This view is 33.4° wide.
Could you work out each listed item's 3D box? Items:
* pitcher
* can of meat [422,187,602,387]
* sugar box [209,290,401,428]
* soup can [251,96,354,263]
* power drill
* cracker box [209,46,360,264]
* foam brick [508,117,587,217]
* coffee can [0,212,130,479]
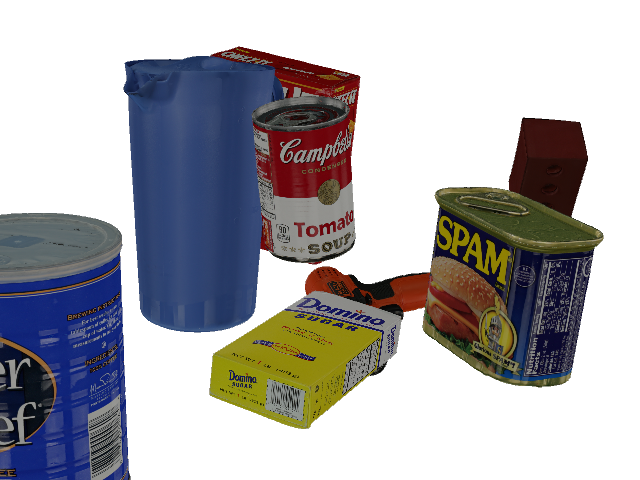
[{"bbox_3d":[-0.104,-0.047,0.983,0.149,0.243,0.145,0,14,-8],"label":"pitcher"},{"bbox_3d":[0.102,0.024,0.592,0.057,0.084,0.102,-3,20,-27],"label":"can of meat"},{"bbox_3d":[-0.008,0.096,0.913,0.093,0.048,0.176,16,25,23],"label":"sugar box"},{"bbox_3d":[-0.011,-0.043,0.756,0.068,0.102,0.068,-3,24,1],"label":"soup can"},{"bbox_3d":[0.091,0.074,1.116,0.187,0.057,0.184,-6,28,-16],"label":"power drill"},{"bbox_3d":[-0.052,-0.096,1.212,0.164,0.214,0.072,18,26,24],"label":"cracker box"},{"bbox_3d":[0.198,-0.061,0.937,0.053,0.051,0.078,3,-44,1],"label":"foam brick"},{"bbox_3d":[-0.152,0.066,0.553,0.103,0.140,0.103,1,16,0],"label":"coffee can"}]
